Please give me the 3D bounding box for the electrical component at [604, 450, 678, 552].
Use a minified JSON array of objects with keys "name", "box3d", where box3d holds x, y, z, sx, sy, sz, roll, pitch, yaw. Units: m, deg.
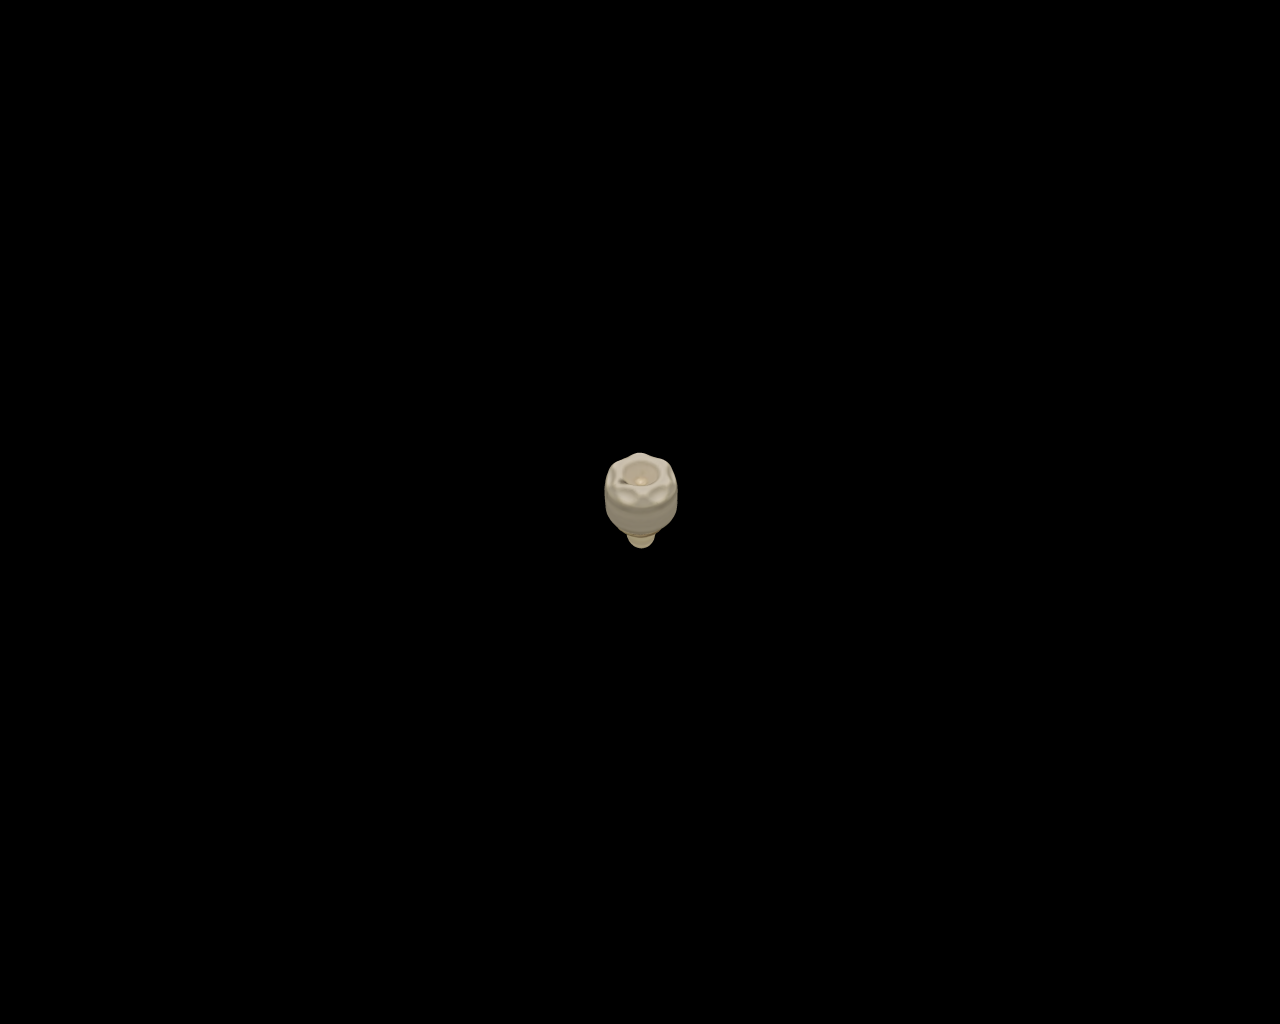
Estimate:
[{"name":"electrical component","box3d":[0.001,-0.003,0.650,0.043,0.043,0.062,0,-44,0]}]
